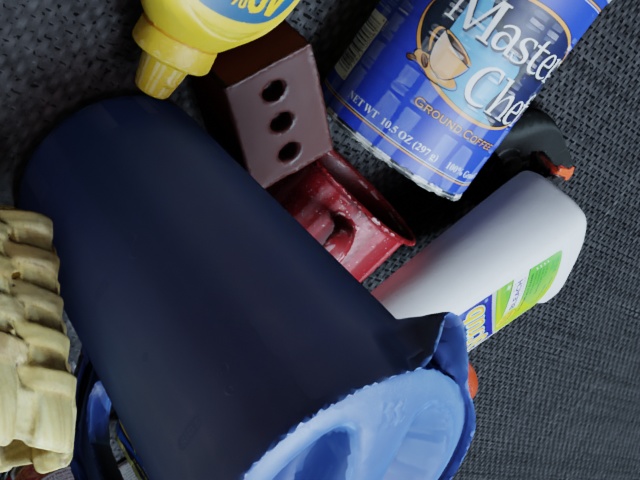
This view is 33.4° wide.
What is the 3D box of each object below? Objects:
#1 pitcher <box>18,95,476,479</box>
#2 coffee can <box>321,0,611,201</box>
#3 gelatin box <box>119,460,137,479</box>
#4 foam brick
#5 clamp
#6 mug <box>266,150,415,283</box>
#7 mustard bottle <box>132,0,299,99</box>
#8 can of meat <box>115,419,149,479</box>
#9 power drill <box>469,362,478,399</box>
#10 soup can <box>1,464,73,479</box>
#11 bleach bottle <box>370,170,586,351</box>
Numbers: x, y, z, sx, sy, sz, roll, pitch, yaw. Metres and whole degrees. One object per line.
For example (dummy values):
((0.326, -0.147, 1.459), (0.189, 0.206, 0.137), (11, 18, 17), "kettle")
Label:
((-0.057, 0.044, 0.501), (0.149, 0.243, 0.145), (-20, 137, -25), "pitcher")
((0.077, -0.108, 0.587), (0.102, 0.103, 0.140), (19, 113, -48), "coffee can")
((-0.109, 0.200, 0.745), (0.030, 0.073, 0.089), (-33, 141, -13), "gelatin box")
((-0.032, -0.075, 0.565), (0.053, 0.051, 0.078), (-31, 141, -14), "foam brick")
((0.115, -0.063, 0.716), (0.171, 0.039, 0.120), (-11, 139, -39), "clamp")
((-0.004, 0.001, 0.618), (0.093, 0.117, 0.081), (42, 102, -16), "mug")
((-0.035, -0.149, 0.486), (0.096, 0.058, 0.192), (8, 121, -49), "mustard bottle")
((-0.083, 0.116, 0.665), (0.057, 0.102, 0.084), (-5, 131, -37), "can of meat")
((0.044, 0.191, 0.882), (0.184, 0.057, 0.188), (-22, 138, -24), "power drill")
((-0.150, 0.182, 0.669), (0.068, 0.102, 0.068), (-24, 139, -23), "soup can")
((0.059, 0.054, 0.661), (0.250, 0.068, 0.103), (-34, 154, -29), "bleach bottle")
